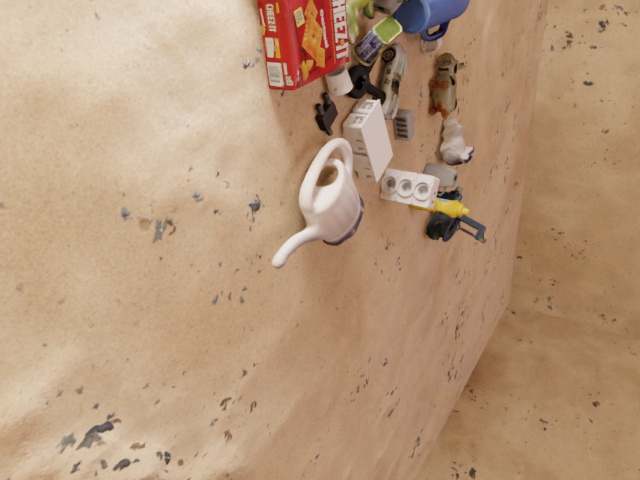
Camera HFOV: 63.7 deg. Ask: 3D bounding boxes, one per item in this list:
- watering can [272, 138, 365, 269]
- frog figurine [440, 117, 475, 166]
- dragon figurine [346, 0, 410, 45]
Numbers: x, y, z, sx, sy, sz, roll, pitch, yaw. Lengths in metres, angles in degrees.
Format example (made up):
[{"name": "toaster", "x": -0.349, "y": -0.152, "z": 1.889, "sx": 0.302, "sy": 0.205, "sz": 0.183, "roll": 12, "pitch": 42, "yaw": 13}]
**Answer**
[{"name": "watering can", "x": 0.003, "y": -0.058, "z": 1.144, "sx": 0.104, "sy": 0.353, "sz": 0.220, "roll": 12, "pitch": -24, "yaw": 29}, {"name": "frog figurine", "x": 0.472, "y": -0.351, "z": 1.848, "sx": 0.139, "sy": 0.158, "sz": 0.121, "roll": -45, "pitch": 12, "yaw": -30}, {"name": "dragon figurine", "x": 0.101, "y": -0.620, "z": 1.098, "sx": 0.123, "sy": 0.407, "sz": 0.243, "roll": 14, "pitch": 11, "yaw": 38}]
